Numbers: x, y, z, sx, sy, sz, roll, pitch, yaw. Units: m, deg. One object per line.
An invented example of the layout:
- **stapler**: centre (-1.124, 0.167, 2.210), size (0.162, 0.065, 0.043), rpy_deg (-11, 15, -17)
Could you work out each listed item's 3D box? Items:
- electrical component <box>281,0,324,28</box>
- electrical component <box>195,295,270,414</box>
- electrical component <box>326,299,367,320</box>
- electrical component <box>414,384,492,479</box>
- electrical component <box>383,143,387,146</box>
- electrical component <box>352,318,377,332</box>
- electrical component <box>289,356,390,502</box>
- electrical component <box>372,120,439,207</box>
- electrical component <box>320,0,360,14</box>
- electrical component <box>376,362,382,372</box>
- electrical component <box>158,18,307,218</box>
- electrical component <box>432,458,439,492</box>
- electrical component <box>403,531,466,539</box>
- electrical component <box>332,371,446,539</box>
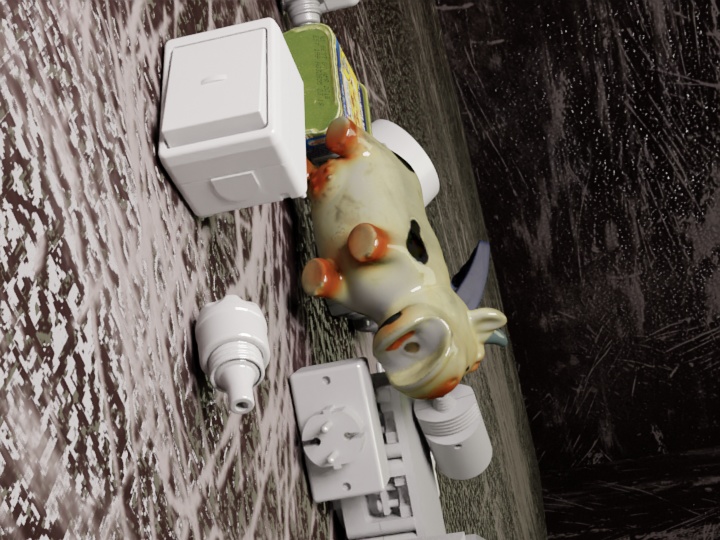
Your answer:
- **electrical component**: centre (-0.047, -0.220, 0.850), size (0.040, 0.040, 0.078), rpy_deg (14, 66, -79)
- **electrical component**: centre (-0.059, 0.042, 0.512), size (0.061, 0.035, 0.035), rpy_deg (-106, 177, -48)
- **electrical component**: centre (0.000, 0.000, 0.852), size (0.080, 0.051, 0.080), rpy_deg (-10, 90, -80)
- **electrical component**: centre (0.066, 0.110, 0.764), size (0.081, 0.043, 0.043), rpy_deg (68, 16, -47)
- **electrical component**: centre (0.003, -0.056, 0.903), size (0.095, 0.059, 0.053), rpy_deg (67, 16, -50)
- **electrical component**: centre (0.010, 0.019, 0.910), size (0.048, 0.048, 0.062), rpy_deg (-57, 128, -75)
- **electrical component**: centre (-0.015, 0.103, 0.675), size (0.076, 0.047, 0.083), rpy_deg (-16, 95, -82)
- **electrical component**: centre (0.024, -0.087, 0.995), size (0.099, 0.064, 0.099), rpy_deg (43, -18, 18)
- **electrical component**: centre (-0.033, -0.266, 0.915), size (0.095, 0.059, 0.053), rpy_deg (61, 21, -60)
- **electrical component**: centre (0.023, 0.115, 0.881), size (0.077, 0.043, 0.079), rpy_deg (38, 42, -74)
- **electrical component**: centre (-0.066, -0.086, 0.553), size (0.061, 0.062, 0.096), rpy_deg (65, 18, -55)
- **electrical component**: centre (0.052, 0.185, 0.978), size (0.044, 0.044, 0.065), rpy_deg (-86, 167, -55)
- **electrical component**: centre (0.017, 0.207, 0.630), size (0.150, 0.089, 0.061), rpy_deg (0, 79, -80)
- **electrical component**: centre (0.016, 0.151, 0.759), size (0.089, 0.062, 0.150), rpy_deg (-16, 95, -79)
